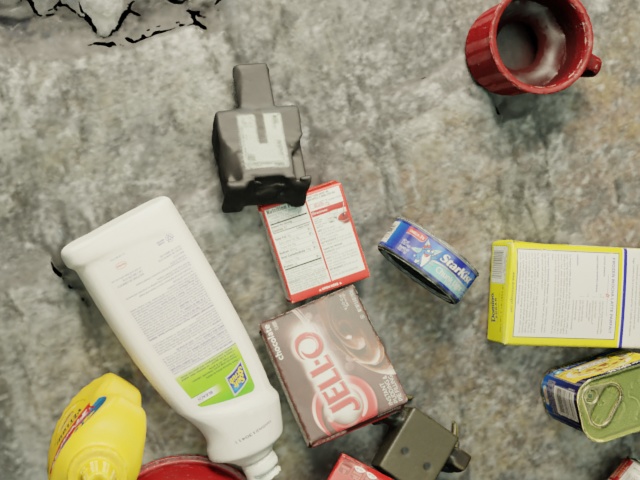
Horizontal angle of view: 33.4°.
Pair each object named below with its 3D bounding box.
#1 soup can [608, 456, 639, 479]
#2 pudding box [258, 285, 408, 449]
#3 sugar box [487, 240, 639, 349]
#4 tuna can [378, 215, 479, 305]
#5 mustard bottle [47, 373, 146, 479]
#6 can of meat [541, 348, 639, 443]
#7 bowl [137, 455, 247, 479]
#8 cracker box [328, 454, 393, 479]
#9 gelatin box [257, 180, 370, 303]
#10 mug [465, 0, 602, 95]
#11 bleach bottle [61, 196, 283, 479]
[{"bbox_3d":[0.275,0.257,0.971,0.068,0.068,0.102,43,83,-11],"label":"soup can"},{"bbox_3d":[0.009,0.107,0.901,0.090,0.039,0.113,-22,71,-12],"label":"pudding box"},{"bbox_3d":[0.242,0.050,0.968,0.176,0.048,0.093,4,91,-16],"label":"sugar box"},{"bbox_3d":[0.091,0.018,0.911,0.086,0.086,0.034,38,86,-12],"label":"tuna can"},{"bbox_3d":[-0.169,0.160,0.803,0.058,0.192,0.096,35,84,-12],"label":"mustard bottle"},{"bbox_3d":[0.259,0.135,0.954,0.102,0.084,0.057,-15,96,-12],"label":"can of meat"},{"bbox_3d":[-0.111,0.261,0.877,0.162,0.055,0.162,1,83,-7],"label":"bowl"},{"bbox_3d":[0.037,0.305,0.860,0.164,0.072,0.213,27,66,12],"label":"cracker box"},{"bbox_3d":[-0.006,0.001,0.917,0.073,0.030,0.089,-19,96,-10],"label":"gelatin box"},{"bbox_3d":[0.187,-0.166,0.926,0.117,0.081,0.093,14,89,-12],"label":"mug"},{"bbox_3d":[-0.109,0.095,0.882,0.102,0.068,0.251,-29,100,-10],"label":"bleach bottle"}]
